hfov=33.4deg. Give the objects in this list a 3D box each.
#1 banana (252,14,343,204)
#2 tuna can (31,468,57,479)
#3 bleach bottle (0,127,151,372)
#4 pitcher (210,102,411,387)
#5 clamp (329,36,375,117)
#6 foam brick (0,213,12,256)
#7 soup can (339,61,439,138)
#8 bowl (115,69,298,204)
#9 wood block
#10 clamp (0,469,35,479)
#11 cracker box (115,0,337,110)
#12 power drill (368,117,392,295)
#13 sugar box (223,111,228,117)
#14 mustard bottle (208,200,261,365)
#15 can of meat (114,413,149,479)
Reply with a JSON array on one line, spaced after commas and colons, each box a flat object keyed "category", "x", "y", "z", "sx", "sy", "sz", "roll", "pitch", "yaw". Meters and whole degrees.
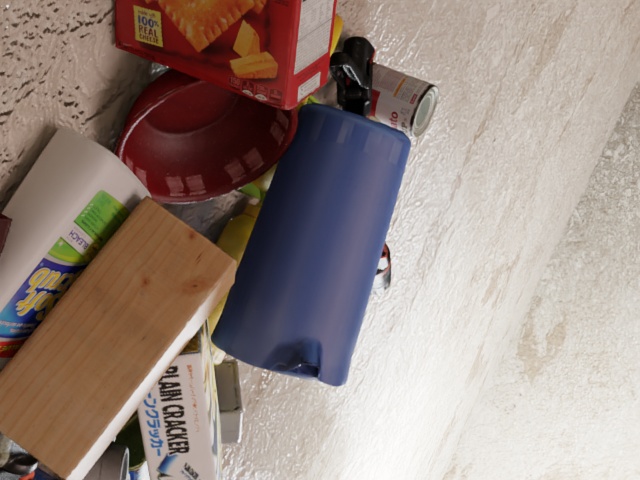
[{"category": "banana", "x": -0.029, "y": -0.131, "z": 1.013, "sx": 0.069, "sy": 0.037, "sz": 0.198, "roll": 23, "pitch": 91, "yaw": -84}, {"category": "tuna can", "x": -0.274, "y": 0.254, "z": 0.987, "sx": 0.086, "sy": 0.034, "sz": 0.086, "roll": -49, "pitch": 154, "yaw": -35}, {"category": "bleach bottle", "x": -0.233, "y": 0.041, "z": 0.817, "sx": 0.250, "sy": 0.068, "sz": 0.102, "roll": -58, "pitch": 159, "yaw": -11}, {"category": "pitcher", "x": -0.007, "y": 0.001, "z": 0.990, "sx": 0.144, "sy": 0.149, "sz": 0.243, "roll": 10, "pitch": 99, "yaw": -63}, {"category": "clamp", "x": 0.037, "y": -0.152, "z": 1.163, "sx": 0.210, "sy": 0.036, "sz": 0.164, "roll": -73, "pitch": 161, "yaw": -62}, {"category": "foam brick", "x": -0.259, "y": 0.011, "z": 0.735, "sx": 0.052, "sy": 0.051, "sz": 0.078, "roll": -1, "pitch": 114, "yaw": -66}, {"category": "soup can", "x": 0.081, "y": -0.169, "z": 1.263, "sx": 0.068, "sy": 0.102, "sz": 0.068, "roll": -50, "pitch": 154, "yaw": -35}, {"category": "bowl", "x": -0.103, "y": -0.101, "z": 0.912, "sx": 0.162, "sy": 0.055, "sz": 0.162, "roll": -17, "pitch": 149, "yaw": -11}, {"category": "wood block", "x": -0.163, "y": 0.080, "z": 0.837, "sx": 0.206, "sy": 0.090, "sz": 0.091, "roll": -53, "pitch": 175, "yaw": -14}, {"category": "clamp", "x": -0.306, "y": 0.230, "z": 0.881, "sx": 0.171, "sy": 0.039, "sz": 0.120, "roll": -50, "pitch": 160, "yaw": -43}, {"category": "cracker box", "x": -0.069, "y": -0.219, "z": 0.774, "sx": 0.072, "sy": 0.164, "sz": 0.214, "roll": -45, "pitch": 151, "yaw": -45}, {"category": "power drill", "x": 0.047, "y": -0.044, "z": 1.250, "sx": 0.184, "sy": 0.057, "sz": 0.187, "roll": 71, "pitch": 9, "yaw": -63}, {"category": "sugar box", "x": -0.052, "y": -0.174, "z": 1.027, "sx": 0.176, "sy": 0.048, "sz": 0.093, "roll": -61, "pitch": 157, "yaw": -19}, {"category": "mustard bottle", "x": -0.093, "y": 0.036, "z": 1.140, "sx": 0.191, "sy": 0.058, "sz": 0.096, "roll": -63, "pitch": 159, "yaw": -6}, {"category": "can of meat", "x": -0.189, "y": 0.236, "z": 1.137, "sx": 0.101, "sy": 0.057, "sz": 0.084, "roll": -42, "pitch": 147, "yaw": -45}]
